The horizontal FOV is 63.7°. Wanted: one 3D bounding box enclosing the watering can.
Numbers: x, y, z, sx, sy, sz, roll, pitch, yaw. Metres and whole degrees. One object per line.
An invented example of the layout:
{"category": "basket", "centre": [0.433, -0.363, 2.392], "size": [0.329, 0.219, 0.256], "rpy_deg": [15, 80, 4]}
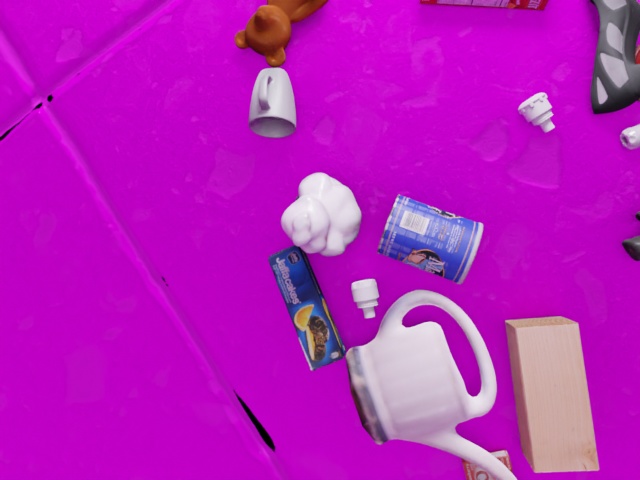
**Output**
{"category": "watering can", "centre": [0.170, 0.257, 0.797], "size": [0.224, 0.103, 0.350], "rpy_deg": [-20, 80, 8]}

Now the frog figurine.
{"category": "frog figurine", "centre": [0.003, -0.041, 0.823], "size": [0.122, 0.159, 0.138], "rpy_deg": [-7, 85, 7]}
